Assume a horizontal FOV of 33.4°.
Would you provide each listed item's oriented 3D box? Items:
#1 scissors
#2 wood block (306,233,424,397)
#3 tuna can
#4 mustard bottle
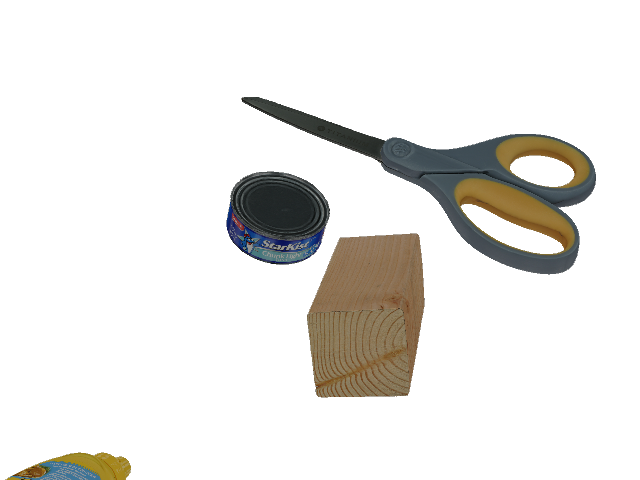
[{"bbox_3d":[0.061,-0.052,0.578,0.202,0.016,0.096,36,58,25],"label":"scissors"},{"bbox_3d":[0.051,0.070,1.073,0.091,0.090,0.206,-3,20,10],"label":"wood block"},{"bbox_3d":[-0.037,-0.019,0.914,0.086,0.034,0.086,9,41,-8],"label":"tuna can"},{"bbox_3d":[-0.219,0.215,0.853,0.096,0.058,0.191,7,15,28],"label":"mustard bottle"}]
